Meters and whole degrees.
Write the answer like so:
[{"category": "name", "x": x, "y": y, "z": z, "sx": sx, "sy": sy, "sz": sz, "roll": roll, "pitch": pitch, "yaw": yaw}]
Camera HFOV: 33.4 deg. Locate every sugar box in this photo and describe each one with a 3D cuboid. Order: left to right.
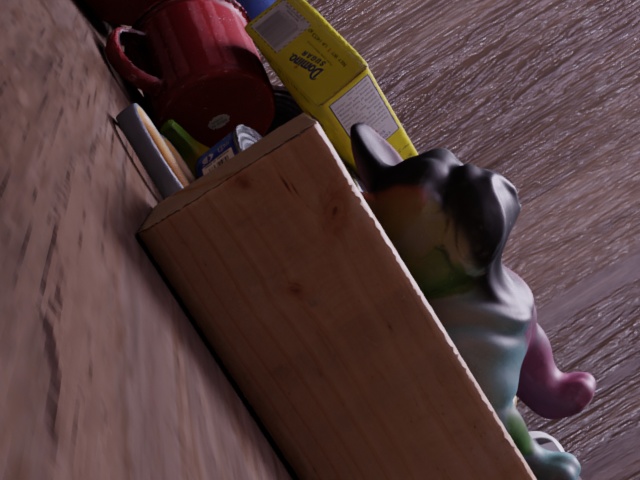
[{"category": "sugar box", "x": 0.020, "y": -0.082, "z": 0.724, "sx": 0.093, "sy": 0.048, "sz": 0.176, "roll": 51, "pitch": -2, "yaw": 34}]

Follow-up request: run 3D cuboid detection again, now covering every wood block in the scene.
[{"category": "wood block", "x": 0.012, "y": 0.053, "z": 0.498, "sx": 0.206, "sy": 0.090, "sz": 0.091, "roll": 58, "pitch": 2, "yaw": -10}]

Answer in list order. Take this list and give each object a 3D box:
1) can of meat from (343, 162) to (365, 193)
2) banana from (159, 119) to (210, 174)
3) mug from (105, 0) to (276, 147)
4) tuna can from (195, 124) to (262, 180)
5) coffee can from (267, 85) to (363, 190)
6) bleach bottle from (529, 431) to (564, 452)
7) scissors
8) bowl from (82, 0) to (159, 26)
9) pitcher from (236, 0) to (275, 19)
[{"category": "can of meat", "x": -0.005, "y": 0.001, "z": 0.735, "sx": 0.057, "sy": 0.102, "sz": 0.084, "roll": 62, "pitch": 5, "yaw": 36}, {"category": "banana", "x": -0.042, "y": 0.012, "z": 0.653, "sx": 0.069, "sy": 0.037, "sz": 0.198, "roll": 13, "pitch": 39, "yaw": -55}, {"category": "mug", "x": -0.087, "y": -0.109, "z": 0.708, "sx": 0.117, "sy": 0.093, "sz": 0.081, "roll": 17, "pitch": 36, "yaw": -37}, {"category": "tuna can", "x": -0.033, "y": -0.022, "z": 0.608, "sx": 0.086, "sy": 0.034, "sz": 0.086, "roll": 50, "pitch": 14, "yaw": -17}, {"category": "coffee can", "x": -0.027, "y": -0.047, "z": 0.875, "sx": 0.103, "sy": 0.103, "sz": 0.140, "roll": 60, "pitch": 2, "yaw": 29}, {"category": "bleach bottle", "x": 0.169, "y": 0.217, "z": 0.907, "sx": 0.251, "sy": 0.068, "sz": 0.102, "roll": 90, "pitch": 17, "yaw": -60}, {"category": "scissors", "x": -0.052, "y": 0.013, "z": 0.593, "sx": 0.202, "sy": 0.016, "sz": 0.096, "roll": 59, "pitch": 2, "yaw": -7}, {"category": "bowl", "x": -0.157, "y": -0.209, "z": 0.752, "sx": 0.162, "sy": 0.055, "sz": 0.162, "roll": 59, "pitch": 2, "yaw": -4}, {"category": "pitcher", "x": -0.092, "y": -0.266, "z": 0.805, "sx": 0.242, "sy": 0.145, "sz": 0.149, "roll": 65, "pitch": 10, "yaw": -63}]
